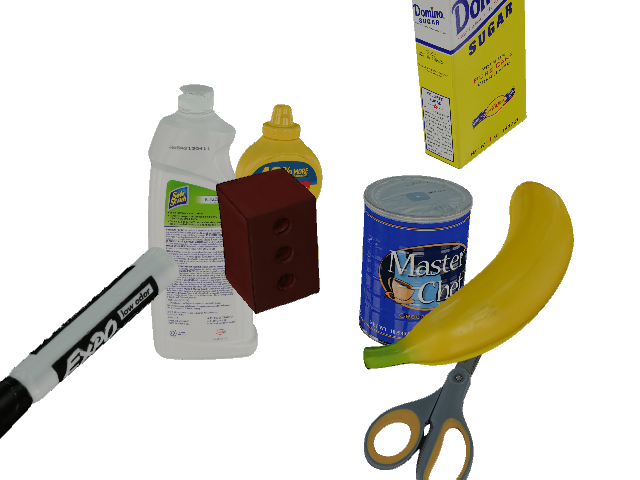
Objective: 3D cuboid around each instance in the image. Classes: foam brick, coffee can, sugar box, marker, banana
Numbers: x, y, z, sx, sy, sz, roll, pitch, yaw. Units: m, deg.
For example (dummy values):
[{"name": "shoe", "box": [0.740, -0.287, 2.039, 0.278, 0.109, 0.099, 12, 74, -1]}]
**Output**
[{"name": "foam brick", "box": [-0.035, -0.001, 0.729, 0.052, 0.078, 0.051, -18, 34, -22]}, {"name": "coffee can", "box": [0.090, 0.020, 1.034, 0.103, 0.140, 0.103, 1, 25, -1]}, {"name": "sugar box", "box": [0.122, -0.154, 0.854, 0.093, 0.176, 0.048, -38, 50, -27]}, {"name": "marker", "box": [-0.105, 0.044, 0.456, 0.020, 0.020, 0.121, 0, 34, 42]}, {"name": "banana", "box": [0.101, 0.014, 0.591, 0.070, 0.037, 0.197, 15, 36, 32]}]

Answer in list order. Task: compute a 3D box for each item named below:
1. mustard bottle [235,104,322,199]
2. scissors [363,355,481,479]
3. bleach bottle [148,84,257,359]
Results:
[{"name": "mustard bottle", "box": [-0.046, -0.054, 1.172, 0.096, 0.192, 0.058, -3, 19, -18]}, {"name": "scissors", "box": [0.093, 0.120, 0.881, 0.096, 0.201, 0.016, 5, -39, 11]}, {"name": "bleach bottle", "box": [-0.105, -0.016, 0.972, 0.102, 0.251, 0.068, -1, 22, -10]}]
